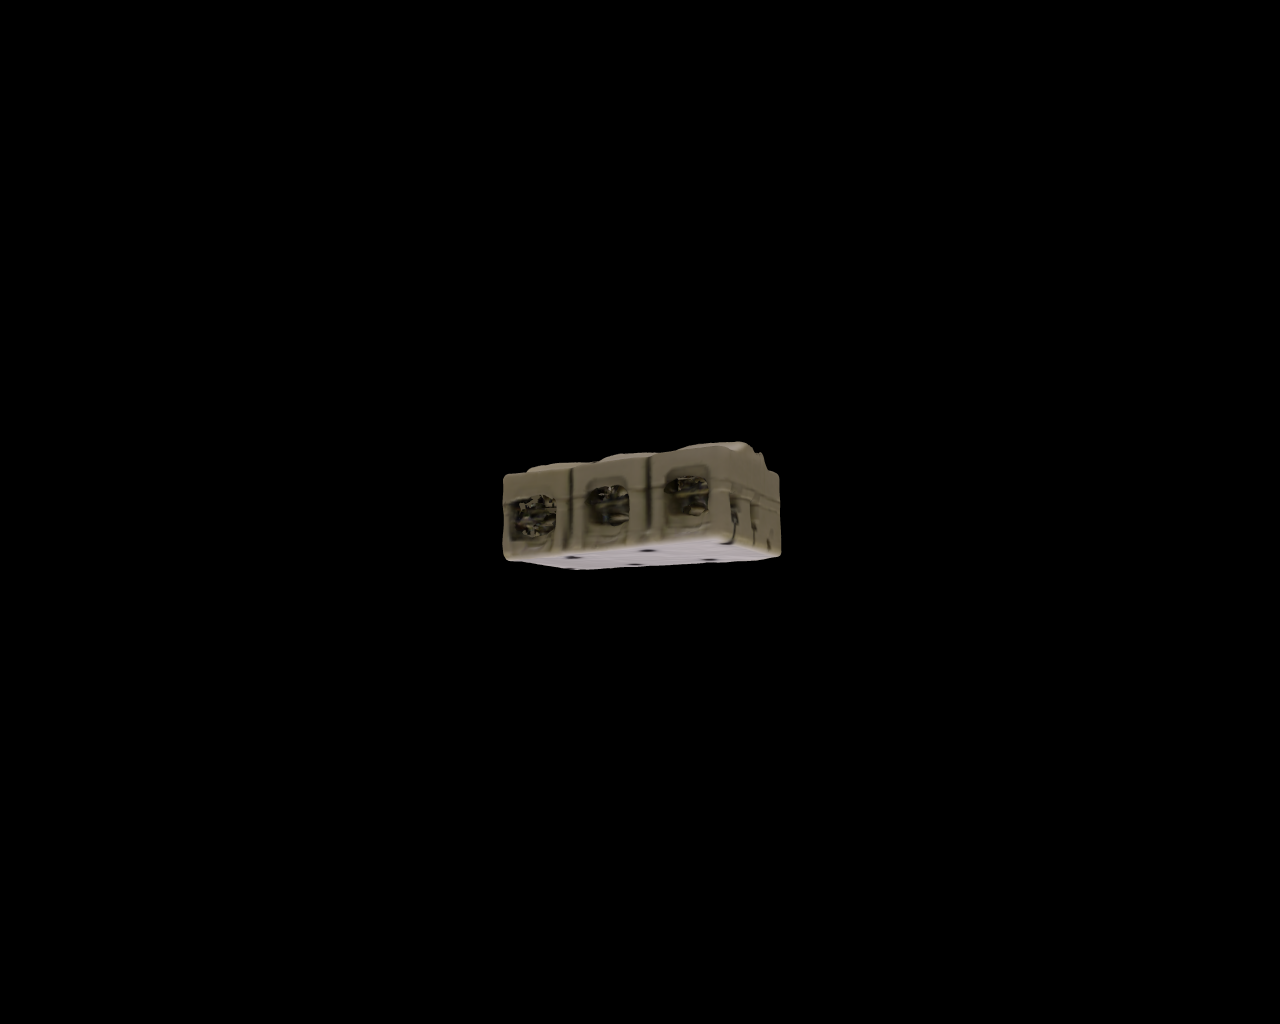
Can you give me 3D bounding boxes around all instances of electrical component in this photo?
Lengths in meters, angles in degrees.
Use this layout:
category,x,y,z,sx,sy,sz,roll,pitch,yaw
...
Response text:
category,x,y,z,sx,sy,sz,roll,pitch,yaw
electrical component,0.001,-0.003,0.650,0.150,0.061,0.089,-5,-11,28
